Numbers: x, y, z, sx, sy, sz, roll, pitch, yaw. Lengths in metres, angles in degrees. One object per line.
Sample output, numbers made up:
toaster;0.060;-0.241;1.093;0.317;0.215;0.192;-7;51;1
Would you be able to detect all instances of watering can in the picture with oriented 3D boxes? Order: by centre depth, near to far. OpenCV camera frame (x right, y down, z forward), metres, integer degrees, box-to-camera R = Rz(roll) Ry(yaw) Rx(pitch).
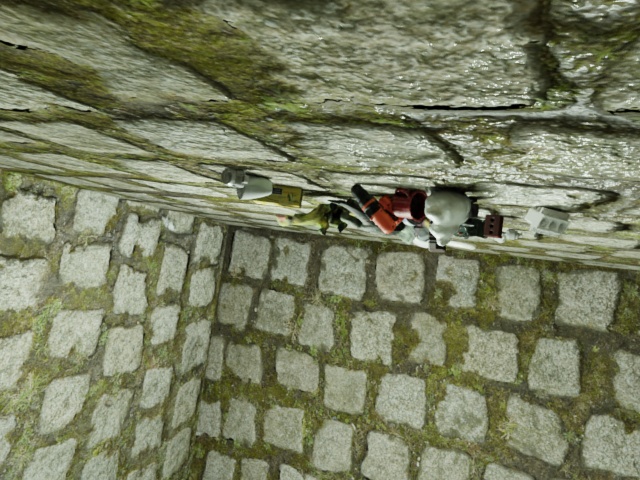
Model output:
watering can;0.535;-0.005;2.394;0.348;0.104;0.223;17;-3;5

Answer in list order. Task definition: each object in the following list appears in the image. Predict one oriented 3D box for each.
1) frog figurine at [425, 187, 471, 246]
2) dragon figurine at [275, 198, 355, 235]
frog figurine;0.353;-0.064;1.443;0.137;0.160;0.122;11;-7;-35
dragon figurine;0.006;-0.097;1.933;0.243;0.121;0.412;6;11;43
